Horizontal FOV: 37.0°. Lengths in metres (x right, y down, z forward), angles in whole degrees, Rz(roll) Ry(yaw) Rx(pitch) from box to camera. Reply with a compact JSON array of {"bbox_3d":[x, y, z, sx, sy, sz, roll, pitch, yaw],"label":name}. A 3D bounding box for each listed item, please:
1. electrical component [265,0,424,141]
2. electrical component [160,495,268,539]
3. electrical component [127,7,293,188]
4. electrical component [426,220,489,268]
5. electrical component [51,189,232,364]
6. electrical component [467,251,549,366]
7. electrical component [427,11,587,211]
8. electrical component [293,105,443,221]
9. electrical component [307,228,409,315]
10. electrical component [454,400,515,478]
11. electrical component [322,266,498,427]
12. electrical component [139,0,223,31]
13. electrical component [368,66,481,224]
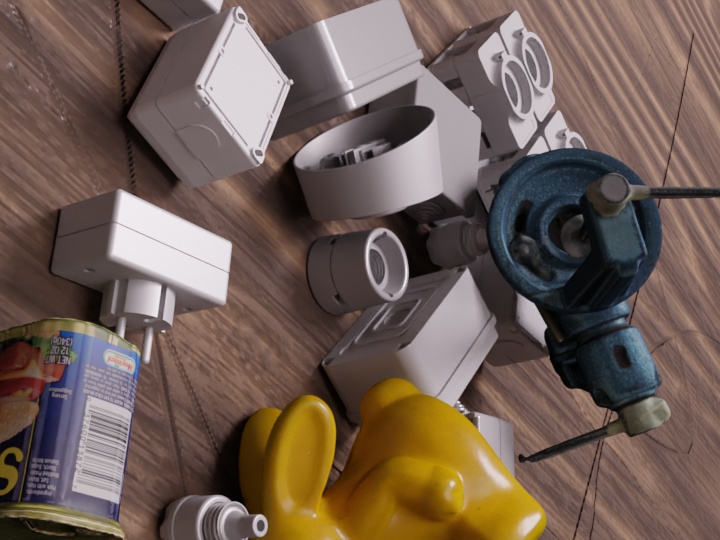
[{"bbox_3d":[-0.017,-0.134,0.713,0.113,0.078,0.057,-36,107,-52],"label":"electrical component"},{"bbox_3d":[-0.075,0.136,0.571,0.035,0.061,0.035,19,65,-50],"label":"electrical component"},{"bbox_3d":[-0.087,-0.103,0.630,0.061,0.061,0.096,53,36,-34],"label":"electrical component"},{"bbox_3d":[0.084,-0.022,0.832,0.035,0.061,0.035,19,65,-50],"label":"electrical component"},{"bbox_3d":[-0.115,0.011,0.564,0.083,0.047,0.075,27,59,-47],"label":"electrical component"},{"bbox_3d":[0.115,0.022,0.867,0.062,0.061,0.096,39,47,-41],"label":"electrical component"},{"bbox_3d":[0.137,-0.116,0.927,0.186,0.060,0.105,62,37,-19],"label":"electrical component"},{"bbox_3d":[0.007,-0.069,0.712,0.099,0.099,0.064,-28,109,-53],"label":"electrical component"},{"bbox_3d":[0.000,0.000,0.724,0.055,0.047,0.055,20,65,-50],"label":"electrical component"},{"bbox_3d":[0.074,0.141,0.773,0.061,0.062,0.096,21,64,-49],"label":"electrical component"},{"bbox_3d":[0.037,0.054,0.734,0.057,0.078,0.113,62,39,-17],"label":"electrical component"},{"bbox_3d":[-0.090,-0.189,0.629,0.047,0.077,0.065,39,51,-42],"label":"electrical component"},{"bbox_3d":[0.046,-0.091,0.811,0.100,0.048,0.099,33,55,-45],"label":"electrical component"}]
